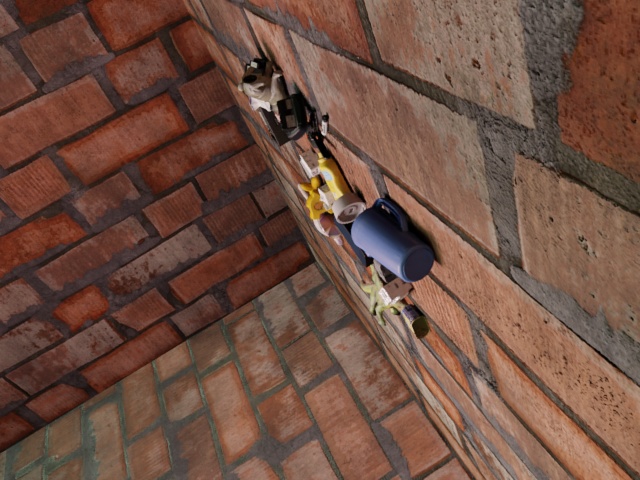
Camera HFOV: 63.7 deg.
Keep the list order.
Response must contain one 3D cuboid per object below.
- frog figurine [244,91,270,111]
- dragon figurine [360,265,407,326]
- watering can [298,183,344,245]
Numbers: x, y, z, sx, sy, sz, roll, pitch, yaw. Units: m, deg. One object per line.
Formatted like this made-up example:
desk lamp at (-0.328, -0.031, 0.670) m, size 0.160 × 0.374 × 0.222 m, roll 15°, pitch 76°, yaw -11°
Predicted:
frog figurine at (-0.202, -0.572, 2.013) m, size 0.159 × 0.124 × 0.135 m, roll 6°, pitch 113°, yaw 31°
dragon figurine at (0.244, 0.191, 2.125) m, size 0.417 × 0.123 × 0.238 m, roll -133°, pitch 31°, yaw -55°
watering can at (0.007, -0.117, 2.327) m, size 0.347 × 0.104 × 0.224 m, roll 55°, pitch 174°, yaw -4°
